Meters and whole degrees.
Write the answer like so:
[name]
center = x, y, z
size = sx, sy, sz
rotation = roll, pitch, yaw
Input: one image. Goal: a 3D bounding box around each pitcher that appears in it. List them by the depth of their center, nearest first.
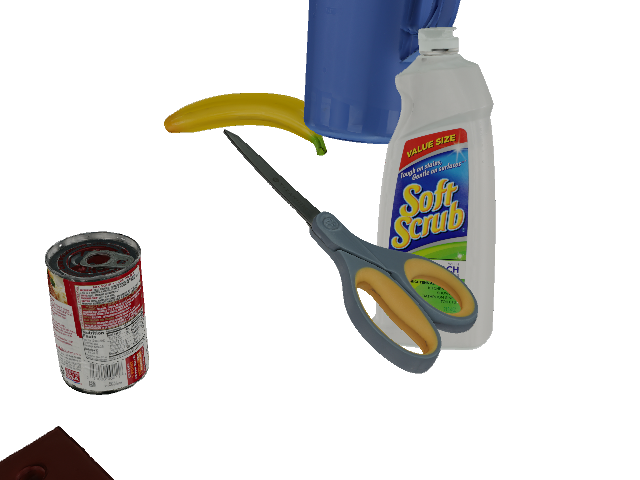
[pitcher]
center = 0.055, -0.211, 0.950
size = 0.145, 0.243, 0.149
rotation = 8, 15, 7

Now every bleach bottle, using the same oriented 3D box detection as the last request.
[bleach bottle]
center = 0.088, -0.042, 0.851
size = 0.103, 0.251, 0.068
rotation = 3, 15, 22

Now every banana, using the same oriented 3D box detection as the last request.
[banana]
center = -0.078, -0.139, 1.203
size = 0.198, 0.037, 0.069
rotation = 9, 43, 18

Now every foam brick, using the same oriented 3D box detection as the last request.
[foam brick]
center = -0.115, 0.134, 0.483
size = 0.052, 0.051, 0.078
rotation = -31, 44, -31

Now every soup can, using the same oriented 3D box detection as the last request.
[soup can]
center = -0.162, 0.054, 0.786
size = 0.068, 0.102, 0.068
rotation = 0, 28, 0

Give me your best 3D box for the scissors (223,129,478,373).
[scissors]
center = 0.023, -0.003, 0.652
size = 0.096, 0.202, 0.016
rotation = -7, -40, -36
